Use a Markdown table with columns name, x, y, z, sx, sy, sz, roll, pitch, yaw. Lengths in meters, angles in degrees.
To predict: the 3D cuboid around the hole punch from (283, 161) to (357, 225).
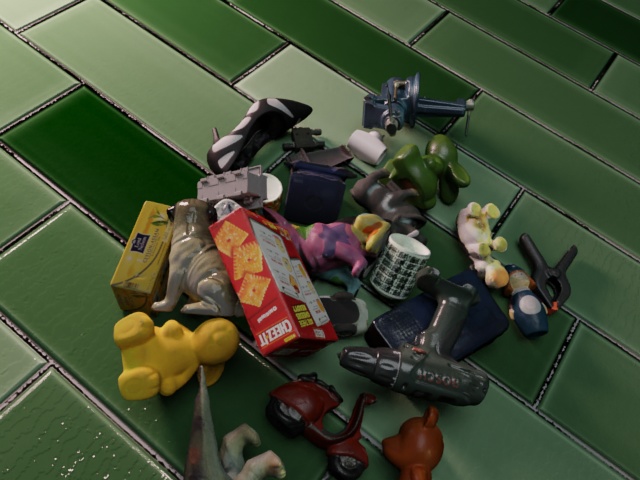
| name | x | y | z | sx | sy | sz | roll | pitch | yaw |
| --- | --- | --- | --- | --- | --- | --- | --- | --- | --- |
| hole punch | -0.010 | -0.088 | 1.036 | 0.142 | 0.115 | 0.092 | 12 | 65 | -2 |

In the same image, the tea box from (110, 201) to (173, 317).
| name | x | y | z | sx | sy | sz | roll | pitch | yaw |
| --- | --- | --- | --- | --- | --- | --- | --- | --- | --- |
| tea box | -0.288 | 0.031 | 0.915 | 0.068 | 0.098 | 0.170 | 12 | 56 | -3 |

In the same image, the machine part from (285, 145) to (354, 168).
| name | x | y | z | sx | sy | sz | roll | pitch | yaw |
| --- | --- | --- | --- | --- | --- | --- | --- | --- | --- |
| machine part | 0.001 | -0.166 | 1.128 | 0.139 | 0.039 | 0.084 | -17 | 58 | -18 |

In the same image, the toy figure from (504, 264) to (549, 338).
| name | x | y | z | sx | sy | sz | roll | pitch | yaw |
| --- | --- | --- | --- | --- | --- | --- | --- | --- | --- |
| toy figure | 0.384 | 0.107 | 1.012 | 0.064 | 0.057 | 0.154 | 5 | 55 | -21 |

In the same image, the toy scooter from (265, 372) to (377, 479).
| name | x | y | z | sx | sy | sz | roll | pitch | yaw |
| --- | --- | --- | --- | --- | --- | --- | --- | --- | --- |
| toy scooter | 0.015 | 0.268 | 0.834 | 0.184 | 0.075 | 0.135 | 37 | 59 | 9 |

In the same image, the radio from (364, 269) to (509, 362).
| name | x | y | z | sx | sy | sz | roll | pitch | yaw |
| --- | --- | --- | --- | --- | --- | --- | --- | --- | --- |
| radio | 0.207 | 0.156 | 0.941 | 0.230 | 0.073 | 0.131 | -25 | 66 | -21 |

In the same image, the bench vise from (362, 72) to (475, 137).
| name | x | y | z | sx | sy | sz | roll | pitch | yaw |
| --- | --- | --- | --- | --- | --- | --- | --- | --- | --- |
| bench vise | 0.218 | -0.293 | 1.179 | 0.241 | 0.128 | 0.224 | 6 | 28 | 7 |

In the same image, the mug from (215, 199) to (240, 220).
| name | x | y | z | sx | sy | sz | roll | pitch | yaw |
| --- | --- | --- | --- | --- | --- | --- | --- | --- | --- |
| mug | -0.159 | -0.015 | 0.962 | 0.110 | 0.107 | 0.081 | 40 | 61 | 17 |

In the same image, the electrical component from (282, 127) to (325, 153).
| name | x | y | z | sx | sy | sz | roll | pitch | yaw |
| --- | --- | --- | --- | --- | --- | --- | --- | --- | --- |
| electrical component | -0.038 | -0.217 | 1.162 | 0.094 | 0.021 | 0.063 | -7 | 59 | -13 |

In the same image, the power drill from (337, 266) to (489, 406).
| name | x | y | z | sx | sy | sz | roll | pitch | yaw |
| --- | --- | --- | --- | --- | --- | --- | --- | --- | --- |
| power drill | 0.163 | 0.147 | 0.850 | 0.232 | 0.086 | 0.207 | 22 | 55 | 3 |

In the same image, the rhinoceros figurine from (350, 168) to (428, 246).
| name | x | y | z | sx | sy | sz | roll | pitch | yaw |
| --- | --- | --- | --- | --- | --- | --- | --- | --- | --- |
| rhinoceros figurine | 0.142 | -0.056 | 1.062 | 0.112 | 0.073 | 0.190 | -33 | 68 | -28 |

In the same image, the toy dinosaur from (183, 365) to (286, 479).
| name | x | y | z | sx | sy | sz | roll | pitch | yaw |
| --- | --- | --- | --- | --- | --- | --- | --- | --- | --- |
| toy dinosaur | -0.106 | 0.379 | 0.694 | 0.192 | 0.131 | 0.405 | -35 | 73 | -24 |

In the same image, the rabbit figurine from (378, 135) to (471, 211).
| name | x | y | z | sx | sy | sz | roll | pitch | yaw |
| --- | --- | --- | --- | --- | --- | --- | --- | --- | --- |
| rabbit figurine | 0.235 | -0.151 | 1.110 | 0.159 | 0.121 | 0.170 | 42 | 63 | 8 |

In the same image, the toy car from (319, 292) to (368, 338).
| name | x | y | z | sx | sy | sz | roll | pitch | yaw |
| --- | --- | --- | --- | --- | --- | --- | --- | --- | --- |
| toy car | -0.016 | 0.131 | 0.927 | 0.202 | 0.056 | 0.073 | 1 | 64 | -8 |

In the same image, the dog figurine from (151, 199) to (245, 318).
| name | x | y | z | sx | sy | sz | roll | pitch | yaw |
| --- | --- | --- | --- | --- | --- | --- | --- | --- | --- |
| dog figurine | -0.173 | 0.025 | 0.855 | 0.173 | 0.121 | 0.190 | 4 | 82 | 15 |

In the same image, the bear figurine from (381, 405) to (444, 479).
| name | x | y | z | sx | sy | sz | roll | pitch | yaw |
| --- | --- | --- | --- | --- | --- | --- | --- | --- | --- |
| bear figurine | 0.118 | 0.344 | 0.779 | 0.132 | 0.120 | 0.196 | 6 | 55 | -2 |

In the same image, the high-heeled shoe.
| name | x | y | z | sx | sy | sz | roll | pitch | yaw |
| --- | --- | --- | --- | --- | --- | --- | --- | --- | --- |
| high-heeled shoe | -0.115 | -0.207 | 1.103 | 0.249 | 0.086 | 0.145 | -18 | 56 | -9 |

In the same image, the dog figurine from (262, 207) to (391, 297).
| name | x | y | z | sx | sy | sz | roll | pitch | yaw |
| --- | --- | --- | --- | --- | --- | --- | --- | --- | --- |
| dog figurine | -0.002 | -0.003 | 0.986 | 0.219 | 0.108 | 0.191 | 28 | 59 | 11 |

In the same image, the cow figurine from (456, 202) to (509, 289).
| name | x | y | z | sx | sy | sz | roll | pitch | yaw |
| --- | --- | --- | --- | --- | --- | --- | --- | --- | --- |
| cow figurine | 0.310 | 0.017 | 1.045 | 0.068 | 0.098 | 0.167 | -4 | 77 | -19 |

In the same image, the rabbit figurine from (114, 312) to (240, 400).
| name | x | y | z | sx | sy | sz | roll | pitch | yaw |
| --- | --- | --- | --- | --- | --- | --- | --- | --- | --- |
| rabbit figurine | -0.198 | 0.173 | 0.808 | 0.173 | 0.162 | 0.122 | -20 | 60 | 3 |
